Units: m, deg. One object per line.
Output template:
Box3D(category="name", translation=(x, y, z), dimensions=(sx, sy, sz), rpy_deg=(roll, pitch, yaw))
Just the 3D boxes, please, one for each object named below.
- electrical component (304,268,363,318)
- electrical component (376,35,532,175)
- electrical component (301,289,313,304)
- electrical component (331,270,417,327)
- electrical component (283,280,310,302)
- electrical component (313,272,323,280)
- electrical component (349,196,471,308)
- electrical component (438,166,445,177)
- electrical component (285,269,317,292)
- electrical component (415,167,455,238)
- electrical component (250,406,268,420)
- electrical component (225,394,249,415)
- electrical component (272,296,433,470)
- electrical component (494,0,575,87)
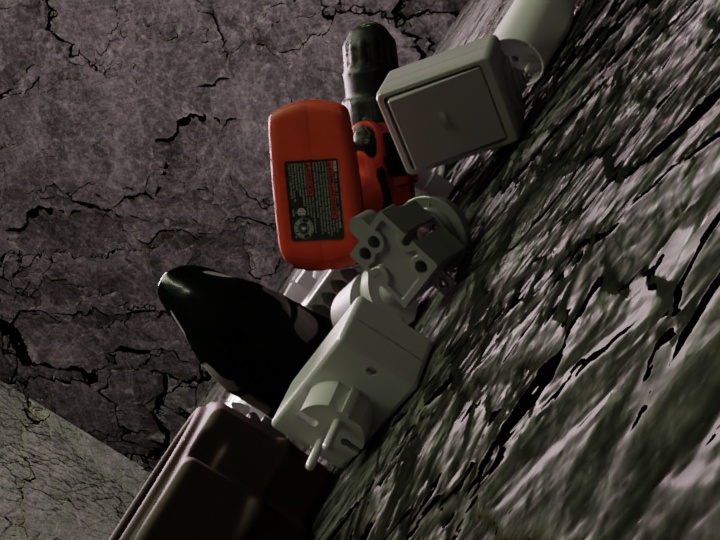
Box3D(category="electrical component", translation=(0.000, 0.000, 0.879), dimensions=(0.083, 0.047, 0.075), rpy_deg=(-53, 7, 43))
Box3D(category="electrical component", translation=(0.067, -0.110, 0.710), dimensions=(0.096, 0.061, 0.061), rpy_deg=(-16, 22, 20))
Box3D(category="electrical component", translation=(-0.030, 0.038, 0.960), dimensions=(0.077, 0.043, 0.079), rpy_deg=(-49, -3, 26))
Box3D(category="electrical component", translation=(0.012, 0.020, 0.675), dimensions=(0.043, 0.043, 0.081), rpy_deg=(-59, 6, -20))
Box3D(category="electrical component", translation=(-0.063, 0.062, 1.023), dimensions=(0.061, 0.061, 0.096), rpy_deg=(-53, 7, 43))
Box3D(category="electrical component", translation=(-0.002, -0.041, 1.021), dimensions=(0.121, 0.079, 0.063), rpy_deg=(-63, -8, -47))
Box3D(category="electrical component", translation=(0.033, -0.015, 0.616), dimensions=(0.055, 0.066, 0.048), rpy_deg=(-32, -18, -51))
Box3D(category="electrical component", translation=(0.044, -0.076, 0.973), dimensions=(0.044, 0.044, 0.065), rpy_deg=(-62, 2, -40))
Box3D(category="electrical component", translation=(-0.028, -0.003, 1.106), dimensions=(0.108, 0.056, 0.108), rpy_deg=(-52, 7, 42))
Box3D(category="electrical component", translation=(0.037, -0.060, 0.857), dimensions=(0.066, 0.055, 0.048), rpy_deg=(-59, 5, -14))
Box3D(category="electrical component", translation=(-0.060, 0.099, 0.863), dimensions=(0.045, 0.045, 0.055), rpy_deg=(-53, 7, 37))
Box3D(category="electrical component", translation=(-0.099, 0.137, 0.953), dimensions=(0.073, 0.052, 0.138), rpy_deg=(-60, 6, -23))
Box3D(category="electrical component", translation=(-0.010, 0.071, 0.555), dimensions=(0.083, 0.047, 0.075), rpy_deg=(-53, 7, 39))
Box3D(category="electrical component", translation=(0.118, -0.166, 0.800), dimensions=(0.077, 0.043, 0.079), rpy_deg=(-61, 7, -35))
